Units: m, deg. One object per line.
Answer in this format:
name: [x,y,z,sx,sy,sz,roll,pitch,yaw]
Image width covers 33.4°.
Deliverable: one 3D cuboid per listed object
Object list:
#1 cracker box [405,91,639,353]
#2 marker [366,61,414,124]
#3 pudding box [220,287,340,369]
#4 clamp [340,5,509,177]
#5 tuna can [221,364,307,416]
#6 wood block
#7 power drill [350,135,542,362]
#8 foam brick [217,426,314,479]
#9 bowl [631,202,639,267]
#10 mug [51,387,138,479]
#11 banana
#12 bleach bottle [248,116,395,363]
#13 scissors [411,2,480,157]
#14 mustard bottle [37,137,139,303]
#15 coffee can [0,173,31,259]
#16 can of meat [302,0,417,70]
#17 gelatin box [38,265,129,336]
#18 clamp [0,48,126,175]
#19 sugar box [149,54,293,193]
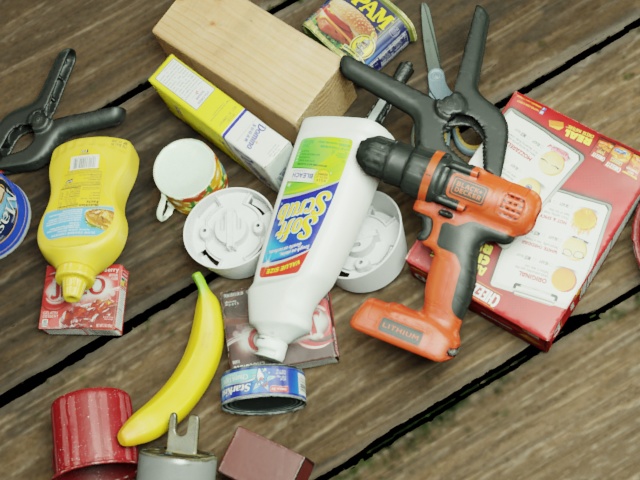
cracker box: [0.213,-0.020,1.076,0.164,0.072,0.213,30,80,20]
marker: [0.068,-0.146,1.174,0.020,0.020,0.121,29,79,18]
pudding box: [-0.041,0.091,1.103,0.113,0.039,0.090,-12,70,7]
clamp: [0.119,-0.130,1.075,0.164,0.036,0.210,-15,69,-1]
tuna can: [-0.056,0.150,1.062,0.086,0.086,0.034,-7,69,8]
wood block: [-0.071,-0.195,1.180,0.206,0.091,0.090,34,81,19]
power drill: [0.095,0.008,1.015,0.184,0.057,0.188,22,96,16]
foam brick: [-0.053,0.225,1.053,0.078,0.053,0.051,22,77,17]
bowl: [0.386,0.005,1.042,0.162,0.055,0.162,-3,71,10]
mug: [-0.235,0.204,1.084,0.117,0.093,0.081,-33,57,38]
banana: [-0.141,0.132,1.089,0.069,0.037,0.197,32,60,-19]
bleach bottle: [-0.007,0.001,1.067,0.103,0.068,0.251,7,72,36]
scissors: [0.146,-0.170,1.169,0.096,0.016,0.201,6,73,11]
mustard bottle: [-0.253,-0.020,1.150,0.096,0.058,0.191,-4,57,9]
coffee can: [-0.392,-0.044,1.162,0.103,0.140,0.103,-3,71,10]
can of meat: [0.043,-0.233,1.190,0.084,0.057,0.102,-43,69,-3]
gelatin box: [-0.256,0.065,1.158,0.089,0.030,0.073,0,71,10]
clamp: [-0.308,-0.130,1.232,0.120,0.039,0.171,38,85,25]
sugar box: [-0.100,-0.122,1.159,0.176,0.093,0.048,40,84,21]
